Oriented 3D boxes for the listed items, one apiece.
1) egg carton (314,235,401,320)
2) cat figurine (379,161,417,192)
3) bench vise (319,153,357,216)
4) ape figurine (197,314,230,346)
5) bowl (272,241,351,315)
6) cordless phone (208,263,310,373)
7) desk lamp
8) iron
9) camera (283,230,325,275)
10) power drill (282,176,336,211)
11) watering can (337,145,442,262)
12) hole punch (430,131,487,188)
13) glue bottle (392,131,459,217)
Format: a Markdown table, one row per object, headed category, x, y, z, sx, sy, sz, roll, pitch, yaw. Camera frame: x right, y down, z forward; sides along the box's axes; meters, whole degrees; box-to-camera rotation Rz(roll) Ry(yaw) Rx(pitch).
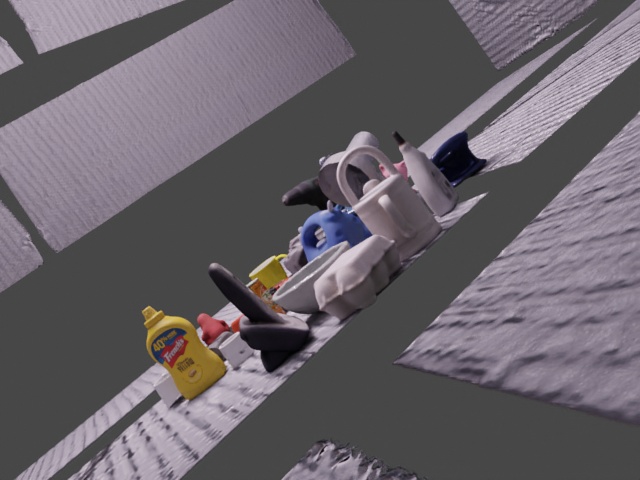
| category | x | y | z | sx | sy | sz | roll | pitch | yaw |
| --- | --- | --- | --- | --- | --- | --- | --- | --- | --- |
| egg carton | 0.058 | 0.055 | 0.875 | 0.107 | 0.069 | 0.150 | -33 | 7 | 39 |
| cat figurine | 0.189 | -0.148 | 1.493 | 0.127 | 0.118 | 0.067 | -32 | 8 | 45 |
| bench vise | 0.066 | -0.106 | 1.396 | 0.121 | 0.220 | 0.207 | -38 | 6 | -8 |
| ape figurine | -0.285 | 0.232 | 1.506 | 0.078 | 0.092 | 0.076 | -39 | 6 | -15 |
| bowl | 0.002 | 0.080 | 1.007 | 0.167 | 0.075 | 0.167 | -37 | 5 | 5 |
| cordless phone | -0.104 | 0.103 | 0.908 | 0.094 | 0.185 | 0.147 | -38 | 6 | -9 |
| desk lamp | 0.117 | -0.124 | 1.244 | 0.117 | 0.213 | 0.204 | -32 | 8 | 44 |
| iron | 0.011 | 0.004 | 1.229 | 0.119 | 0.141 | 0.257 | -41 | 6 | -30 |
| camera | -0.015 | 0.021 | 1.481 | 0.136 | 0.101 | 0.143 | -35 | 6 | 28 |
| power drill | 0.016 | -0.096 | 1.697 | 0.075 | 0.208 | 0.230 | -31 | 8 | 47 |
| watering can | 0.102 | -0.067 | 0.951 | 0.101 | 0.194 | 0.172 | -39 | 6 | -16 |
| hole punch | 0.271 | -0.161 | 1.200 | 0.109 | 0.091 | 0.101 | -39 | 6 | -14 |
| glue bottle | 0.185 | -0.127 | 1.036 | 0.037 | 0.173 | 0.078 | -34 | 7 | 34 |
